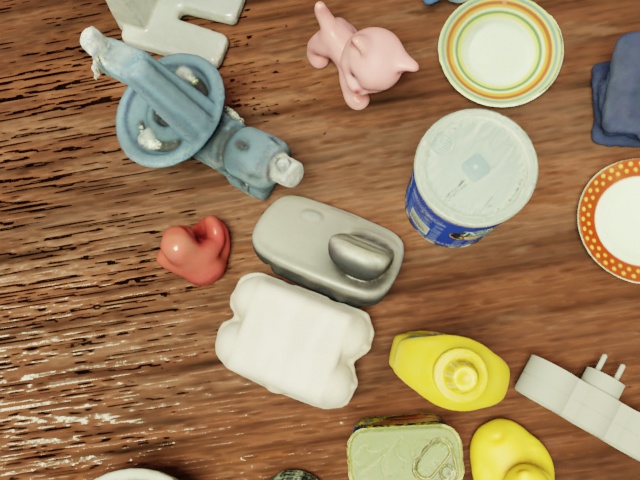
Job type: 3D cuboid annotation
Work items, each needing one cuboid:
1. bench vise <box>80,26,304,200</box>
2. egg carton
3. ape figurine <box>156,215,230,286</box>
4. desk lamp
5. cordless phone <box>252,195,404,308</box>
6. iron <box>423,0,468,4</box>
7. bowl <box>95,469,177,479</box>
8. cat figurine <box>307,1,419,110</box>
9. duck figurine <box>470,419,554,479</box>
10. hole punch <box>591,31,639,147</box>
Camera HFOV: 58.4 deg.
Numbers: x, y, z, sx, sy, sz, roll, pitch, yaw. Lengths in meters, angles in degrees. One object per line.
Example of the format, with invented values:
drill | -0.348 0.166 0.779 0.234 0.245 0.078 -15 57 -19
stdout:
bench vise | -0.112 -0.124 0.537 0.207 0.220 0.121 10 83 6
egg carton | -0.027 0.101 0.574 0.150 0.069 0.107 19 84 7
ape figurine | -0.133 0.009 0.584 0.078 0.092 0.076 -15 81 2
desk lamp | -0.201 -0.286 0.570 0.203 0.213 0.118 16 83 7
cordless phone | 0.005 0.002 0.527 0.147 0.185 0.094 19 84 7
iron | 0.197 -0.363 0.586 0.258 0.141 0.118 -32 80 0
bowl | -0.170 0.300 0.554 0.167 0.075 0.167 -1 82 5
cat figurine | 0.039 -0.193 0.587 0.067 0.118 0.127 -42 81 -2
duck figurine | 0.186 0.222 0.531 0.077 0.086 0.104 -27 81 1
hole punch | 0.336 -0.147 0.570 0.108 0.091 0.101 2 82 5
